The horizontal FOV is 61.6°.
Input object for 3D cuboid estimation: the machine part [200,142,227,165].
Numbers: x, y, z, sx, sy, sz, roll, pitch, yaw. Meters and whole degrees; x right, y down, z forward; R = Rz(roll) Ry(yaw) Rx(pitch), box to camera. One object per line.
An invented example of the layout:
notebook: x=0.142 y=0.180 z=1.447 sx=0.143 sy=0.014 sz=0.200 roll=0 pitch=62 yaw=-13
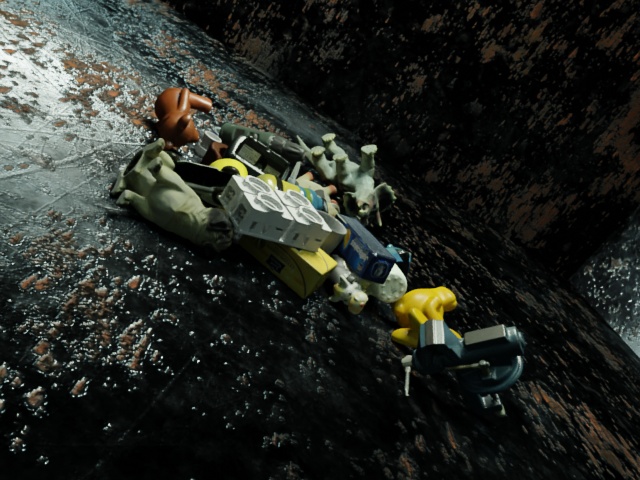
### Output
machine part: x=-0.191 y=-0.152 z=1.251 sx=0.179 sy=0.056 sz=0.179 roll=33 pitch=19 yaw=-13

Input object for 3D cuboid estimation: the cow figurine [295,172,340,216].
cow figurine: x=-0.021 y=-0.088 z=1.324 sx=0.127 sy=0.085 sz=0.195 roll=-28 pitch=41 yaw=-24

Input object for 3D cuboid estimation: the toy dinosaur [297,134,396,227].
toy dinosaur: x=0.064 y=-0.164 z=1.420 sx=0.131 sy=0.191 sz=0.405 roll=-23 pitch=30 yaw=-17

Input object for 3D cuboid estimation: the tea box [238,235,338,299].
tea box: x=-0.060 y=0.026 z=1.033 sx=0.170 sy=0.068 sz=0.098 roll=40 pitch=19 yaw=8

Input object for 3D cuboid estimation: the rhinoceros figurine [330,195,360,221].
rhinoceros figurine: x=0.050 y=-0.076 z=1.459 sx=0.112 sy=0.073 sz=0.190 roll=15 pitch=27 yaw=-49

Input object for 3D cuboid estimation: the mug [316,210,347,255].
mug: x=-0.016 y=-0.001 z=1.115 sx=0.109 sy=0.107 sz=0.081 roll=27 pitch=20 yaw=-14

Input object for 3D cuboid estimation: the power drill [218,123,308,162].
power drill: x=-0.133 y=-0.226 z=1.372 sx=0.232 sy=0.086 sz=0.207 roll=17 pitch=5 yaw=5

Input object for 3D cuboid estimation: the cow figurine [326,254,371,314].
cow figurine: x=0.048 y=0.083 z=1.085 sx=0.098 sy=0.068 sz=0.167 roll=26 pitch=17 yaw=-11

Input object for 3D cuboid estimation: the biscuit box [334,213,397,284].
biscuit box: x=0.082 y=0.015 z=1.121 sx=0.063 sy=0.059 sz=0.203 roll=18 pitch=18 yaw=-28

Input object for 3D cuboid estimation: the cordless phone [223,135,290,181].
cordless phone: x=-0.143 y=-0.179 z=1.224 sx=0.146 sy=0.088 sz=0.184 roll=33 pitch=8 yaw=-15

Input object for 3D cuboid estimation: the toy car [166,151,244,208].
toy car: x=-0.231 y=-0.110 z=1.005 sx=0.202 sy=0.056 sz=0.073 roll=12 pitch=49 yaw=-9

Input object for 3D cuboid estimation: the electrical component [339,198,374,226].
electrical component: x=0.102 y=-0.101 z=1.543 sx=0.058 sy=0.115 sz=0.134 roll=2 pitch=39 yaw=-52

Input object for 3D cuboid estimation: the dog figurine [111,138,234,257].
dog figurine: x=-0.241 y=-0.064 z=0.918 sx=0.190 sy=0.121 sz=0.172 roll=41 pitch=17 yaw=-34

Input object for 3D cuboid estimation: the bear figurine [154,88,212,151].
bear figurine: x=-0.308 y=-0.264 z=1.218 sx=0.132 sy=0.120 sz=0.196 roll=24 pitch=24 yaw=-41

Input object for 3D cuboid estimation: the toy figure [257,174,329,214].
toy figure: x=-0.067 y=-0.083 z=1.136 sx=0.180 sy=0.082 sz=0.089 roll=7 pitch=47 yaw=-38

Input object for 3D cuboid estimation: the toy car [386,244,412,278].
toy car: x=0.134 y=0.066 z=1.248 sx=0.103 sy=0.109 sz=0.161 roll=23 pitch=19 yaw=39

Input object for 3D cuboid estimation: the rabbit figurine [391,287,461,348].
rabbit figurine: x=0.230 y=0.177 z=1.097 sx=0.162 sy=0.121 sz=0.173 roll=16 pitch=28 yaw=-36

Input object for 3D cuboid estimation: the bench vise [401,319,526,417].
bench vise: x=0.274 y=0.247 z=0.983 sx=0.129 sy=0.224 sz=0.240 roll=-95 pitch=159 yaw=-60

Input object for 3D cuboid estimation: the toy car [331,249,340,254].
toy car: x=-0.003 y=-0.004 z=1.223 sx=0.202 sy=0.053 sz=0.089 roll=23 pitch=35 yaw=-23
